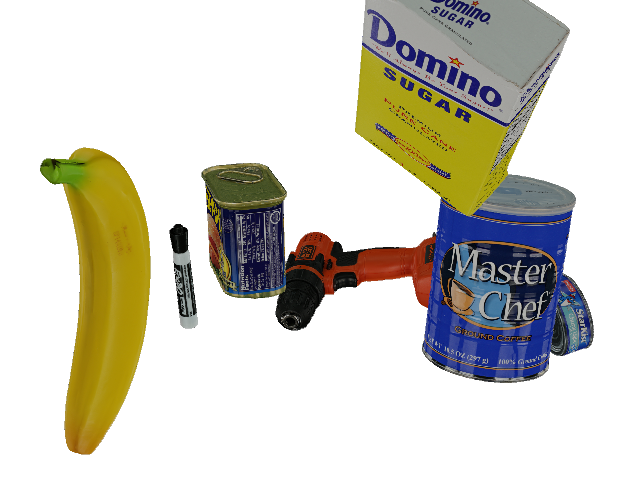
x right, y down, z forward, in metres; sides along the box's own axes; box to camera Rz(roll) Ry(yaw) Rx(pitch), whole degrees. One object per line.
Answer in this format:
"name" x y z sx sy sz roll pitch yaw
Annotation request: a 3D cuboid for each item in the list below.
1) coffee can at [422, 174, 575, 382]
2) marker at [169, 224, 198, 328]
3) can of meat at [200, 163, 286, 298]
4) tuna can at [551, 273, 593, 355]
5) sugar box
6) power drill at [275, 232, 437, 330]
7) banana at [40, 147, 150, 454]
"coffee can" 0.138 0.026 0.838 0.103 0.140 0.103 4 17 -2
"marker" -0.142 0.037 1.106 0.020 0.121 0.020 -2 31 1
"can of meat" -0.062 -0.009 0.871 0.057 0.084 0.102 -7 22 -13
"tuna can" 0.260 0.081 1.158 0.033 0.086 0.086 -17 3 -11
"sugar box" 0.067 -0.081 0.572 0.093 0.048 0.176 37 -12 12
"power drill" 0.048 0.044 1.211 0.188 0.057 0.184 0 29 10
"banana" -0.118 0.025 0.561 0.037 0.198 0.069 25 41 26
